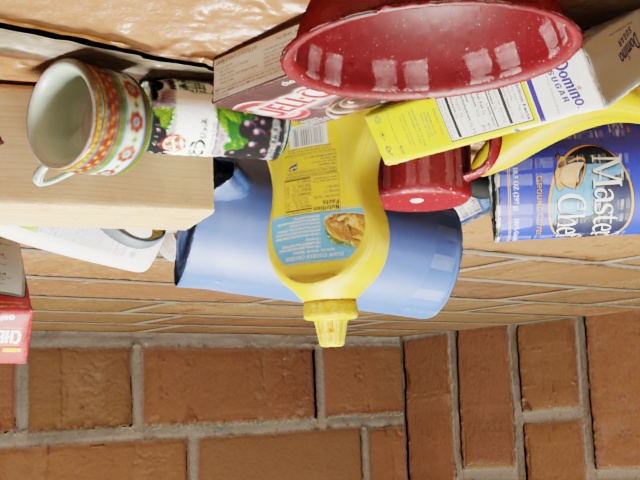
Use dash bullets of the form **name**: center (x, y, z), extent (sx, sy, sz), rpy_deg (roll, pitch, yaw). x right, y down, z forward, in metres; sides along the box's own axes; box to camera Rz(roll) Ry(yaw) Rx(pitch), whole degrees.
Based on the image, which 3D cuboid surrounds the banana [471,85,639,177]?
- **banana**: center (0.192, -0.090, 0.798), extent (0.037, 0.069, 0.198), rpy_deg (44, 153, -24)

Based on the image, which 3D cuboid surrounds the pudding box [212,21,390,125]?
- **pudding box**: center (-0.005, -0.109, 0.706), extent (0.089, 0.039, 0.114), rpy_deg (4, 169, -38)

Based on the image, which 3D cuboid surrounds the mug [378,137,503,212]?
- **mug**: center (0.089, -0.070, 0.844), extent (0.117, 0.081, 0.093), rpy_deg (-7, 168, 30)

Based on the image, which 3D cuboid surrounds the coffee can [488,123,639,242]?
- **coffee can**: center (0.217, -0.052, 0.913), extent (0.140, 0.103, 0.103), rpy_deg (-3, 171, 6)

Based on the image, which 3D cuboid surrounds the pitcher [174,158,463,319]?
- **pitcher**: center (-0.006, 0.001, 0.952), extent (0.242, 0.145, 0.149), rpy_deg (12, -165, -13)

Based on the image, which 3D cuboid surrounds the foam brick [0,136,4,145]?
- **foam brick**: center (-0.256, -0.077, 0.687), extent (0.053, 0.078, 0.051), rpy_deg (-10, -151, 40)

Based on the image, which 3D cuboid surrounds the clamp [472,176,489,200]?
- **clamp**: center (0.068, -0.068, 0.971), extent (0.165, 0.036, 0.209), rpy_deg (2, 170, 17)

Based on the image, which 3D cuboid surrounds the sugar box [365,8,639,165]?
- **sugar box**: center (0.123, -0.098, 0.692), extent (0.177, 0.048, 0.093), rpy_deg (-16, -167, 46)

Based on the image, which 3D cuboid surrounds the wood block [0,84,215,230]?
- **wood block**: center (-0.192, -0.060, 0.805), extent (0.205, 0.091, 0.090), rpy_deg (1, 170, -22)

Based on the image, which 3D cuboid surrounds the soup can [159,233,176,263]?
- **soup can**: center (-0.141, -0.012, 1.190), extent (0.068, 0.068, 0.102), rpy_deg (2, 171, -25)

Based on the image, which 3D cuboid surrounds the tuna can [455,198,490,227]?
- **tuna can**: center (0.160, -0.037, 1.117), extent (0.086, 0.034, 0.086), rpy_deg (-26, 177, -2)

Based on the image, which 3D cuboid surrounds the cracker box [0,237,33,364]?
- **cracker box**: center (-0.373, 0.032, 1.029), extent (0.164, 0.072, 0.214), rpy_deg (2, -149, -24)

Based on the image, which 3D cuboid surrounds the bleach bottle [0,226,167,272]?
- **bleach bottle**: center (-0.240, -0.045, 0.925), extent (0.068, 0.102, 0.250), rpy_deg (18, 178, 40)

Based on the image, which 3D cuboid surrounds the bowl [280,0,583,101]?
- **bowl**: center (0.058, -0.123, 0.577), extent (0.162, 0.055, 0.162), rpy_deg (-2, 171, -1)

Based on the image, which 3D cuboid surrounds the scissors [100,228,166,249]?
- **scissors**: center (-0.206, -0.026, 0.877), extent (0.201, 0.096, 0.016), rpy_deg (-14, 159, -47)

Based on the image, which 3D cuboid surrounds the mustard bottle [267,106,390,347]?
- **mustard bottle**: center (0.005, -0.015, 0.808), extent (0.096, 0.191, 0.058), rpy_deg (-7, 170, 27)
